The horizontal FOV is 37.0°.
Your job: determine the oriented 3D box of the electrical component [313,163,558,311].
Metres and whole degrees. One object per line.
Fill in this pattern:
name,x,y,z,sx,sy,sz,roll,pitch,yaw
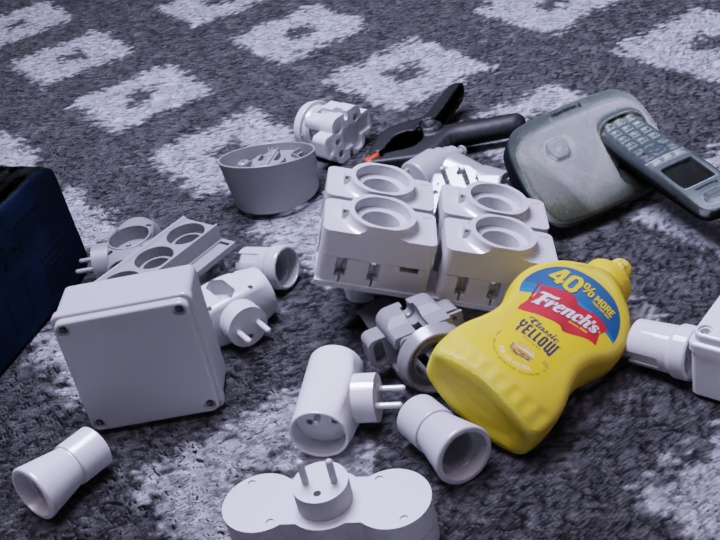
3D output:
electrical component,0.061,-0.028,0.883,0.186,0.060,0.105,9,33,-5

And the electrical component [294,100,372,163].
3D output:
electrical component,-0.034,-0.152,1.165,0.057,0.058,0.078,19,44,35

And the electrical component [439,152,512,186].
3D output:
electrical component,0.113,-0.084,1.027,0.065,0.044,0.044,20,45,33

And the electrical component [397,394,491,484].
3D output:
electrical component,0.055,0.114,0.746,0.044,0.044,0.065,-26,30,-19

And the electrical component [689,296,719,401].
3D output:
electrical component,0.301,0.049,0.745,0.109,0.056,0.109,15,42,36

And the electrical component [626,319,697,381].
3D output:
electrical component,0.222,0.056,0.778,0.046,0.040,0.040,13,40,42

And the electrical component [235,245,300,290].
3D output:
electrical component,-0.084,-0.003,0.973,0.046,0.040,0.040,4,36,32

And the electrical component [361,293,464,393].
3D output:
electrical component,0.048,0.057,0.819,0.078,0.058,0.057,-21,31,-13

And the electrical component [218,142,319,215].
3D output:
electrical component,-0.091,-0.101,1.099,0.099,0.064,0.099,-9,33,6

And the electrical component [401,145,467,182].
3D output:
electrical component,0.076,-0.102,1.066,0.078,0.040,0.040,-34,38,-30

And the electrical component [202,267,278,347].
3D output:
electrical component,-0.104,0.040,0.909,0.077,0.043,0.079,-29,36,-23

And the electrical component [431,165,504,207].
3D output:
electrical component,0.091,-0.068,0.966,0.066,0.076,0.047,3,59,23

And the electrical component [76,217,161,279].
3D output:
electrical component,-0.232,-0.010,1.027,0.079,0.044,0.077,-10,33,3

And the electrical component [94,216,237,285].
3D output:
electrical component,-0.175,0.012,0.956,0.079,0.063,0.121,14,41,35

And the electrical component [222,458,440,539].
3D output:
electrical component,-0.022,0.148,0.689,0.138,0.073,0.052,-4,34,12

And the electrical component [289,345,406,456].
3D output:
electrical component,-0.006,0.095,0.791,0.079,0.044,0.077,-4,34,13

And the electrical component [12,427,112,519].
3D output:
electrical component,-0.216,0.146,0.790,0.044,0.044,0.065,14,37,35

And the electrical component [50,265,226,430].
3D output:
electrical component,-0.169,0.061,0.840,0.109,0.108,0.056,-10,30,4

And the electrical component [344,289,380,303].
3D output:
electrical component,0.000,0.000,0.931,0.040,0.046,0.040,-9,33,6
